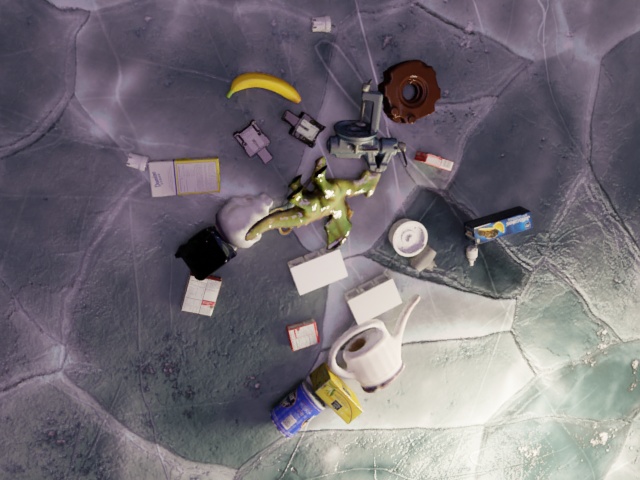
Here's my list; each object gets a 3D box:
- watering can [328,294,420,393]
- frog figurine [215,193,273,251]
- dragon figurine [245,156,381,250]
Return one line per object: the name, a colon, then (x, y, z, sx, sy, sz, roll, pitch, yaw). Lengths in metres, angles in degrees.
watering can: (0.194, 0.328, 1.579, 0.348, 0.221, 0.105, -30, 21, -5)
frog figurine: (-0.194, -0.058, 1.376, 0.159, 0.139, 0.121, -31, -17, 3)
dragon figurine: (0.004, -0.071, 1.411, 0.413, 0.239, 0.123, -44, 27, -12)
